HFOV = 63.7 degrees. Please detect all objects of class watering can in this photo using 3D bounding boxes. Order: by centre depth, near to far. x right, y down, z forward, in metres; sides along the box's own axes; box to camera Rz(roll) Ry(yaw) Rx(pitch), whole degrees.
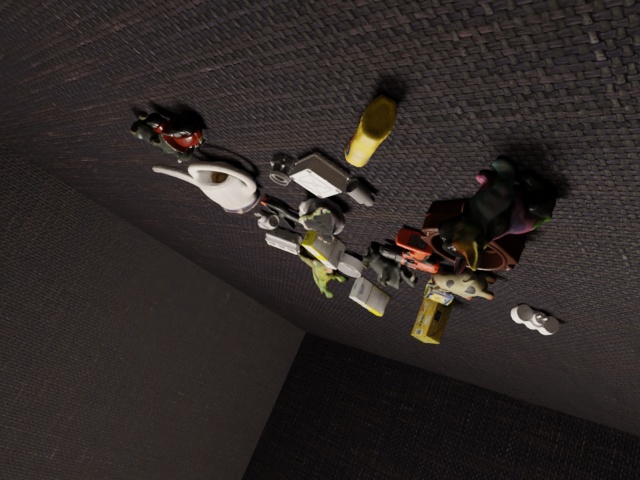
[{"bbox_3d":[-0.328,-0.175,1.575,0.348,0.106,0.220,7,156,29],"label":"watering can"}]

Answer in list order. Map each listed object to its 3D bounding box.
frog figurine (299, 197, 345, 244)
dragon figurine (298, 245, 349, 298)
[{"bbox_3d":[0.005,-0.075,1.494,0.137,0.121,0.162,19,-161,-7],"label":"frog figurine"},{"bbox_3d":[-0.023,0.092,2.021,0.240,0.123,0.412,51,168,-18],"label":"dragon figurine"}]
